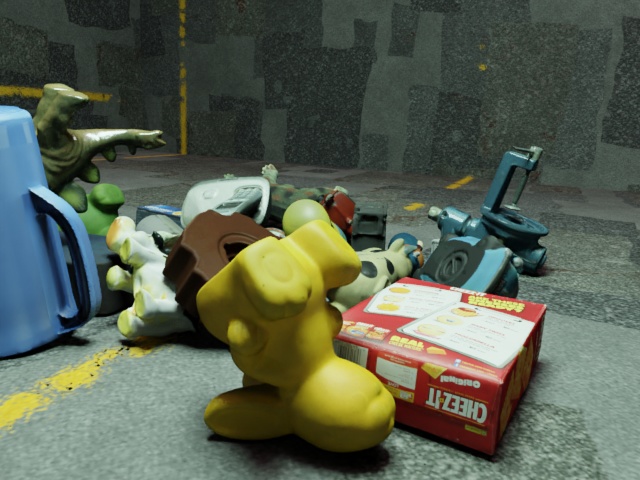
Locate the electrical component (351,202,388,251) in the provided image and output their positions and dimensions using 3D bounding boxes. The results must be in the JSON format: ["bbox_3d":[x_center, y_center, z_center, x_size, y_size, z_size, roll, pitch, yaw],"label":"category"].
[{"bbox_3d":[0.082,-0.004,0.901,0.058,0.114,0.134,6,15,6],"label":"electrical component"}]

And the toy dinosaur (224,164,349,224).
[{"bbox_3d":[-0.065,-0.073,1.200,0.405,0.131,0.192,11,27,17],"label":"toy dinosaur"}]

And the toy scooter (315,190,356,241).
[{"bbox_3d":[0.036,-0.049,1.057,0.075,0.135,0.184,-45,27,-5],"label":"toy scooter"}]

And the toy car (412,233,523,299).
[{"bbox_3d":[0.200,0.058,0.702,0.103,0.109,0.162,39,-6,-17],"label":"toy car"}]

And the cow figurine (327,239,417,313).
[{"bbox_3d":[0.069,0.049,0.739,0.127,0.085,0.195,-1,9,12],"label":"cow figurine"}]

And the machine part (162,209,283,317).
[{"bbox_3d":[-0.090,0.036,0.627,0.179,0.056,0.179,26,28,-16],"label":"machine part"}]

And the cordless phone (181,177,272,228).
[{"bbox_3d":[-0.159,-0.041,0.823,0.147,0.088,0.184,-3,13,12],"label":"cordless phone"}]

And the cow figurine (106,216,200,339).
[{"bbox_3d":[-0.195,0.039,0.635,0.098,0.068,0.167,13,37,-43],"label":"cow figurine"}]

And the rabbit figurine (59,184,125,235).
[{"bbox_3d":[-0.433,-0.030,0.900,0.159,0.121,0.170,1,8,25],"label":"rabbit figurine"}]

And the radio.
[{"bbox_3d":[-0.343,0.038,0.731,0.230,0.073,0.131,5,14,17],"label":"radio"}]

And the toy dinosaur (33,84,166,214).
[{"bbox_3d":[-0.414,-0.071,0.624,0.471,0.198,0.105,-13,26,-26],"label":"toy dinosaur"}]

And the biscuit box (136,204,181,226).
[{"bbox_3d":[-0.276,-0.026,1.044,0.203,0.062,0.059,12,15,35],"label":"biscuit box"}]

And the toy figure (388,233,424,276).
[{"bbox_3d":[0.145,0.027,0.904,0.058,0.064,0.154,40,17,-6],"label":"toy figure"}]

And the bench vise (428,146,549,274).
[{"bbox_3d":[0.312,-0.057,0.950,0.129,0.240,0.224,-6,30,-47],"label":"bench vise"}]

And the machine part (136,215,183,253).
[{"bbox_3d":[-0.247,0.010,0.860,0.079,0.079,0.243,-4,15,-28],"label":"machine part"}]

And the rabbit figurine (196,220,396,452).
[{"bbox_3d":[-0.021,0.094,0.414,0.162,0.173,0.122,-40,-4,22],"label":"rabbit figurine"}]

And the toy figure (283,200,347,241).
[{"bbox_3d":[-0.005,-0.001,0.832,0.082,0.089,0.180,-32,-19,9],"label":"toy figure"}]
